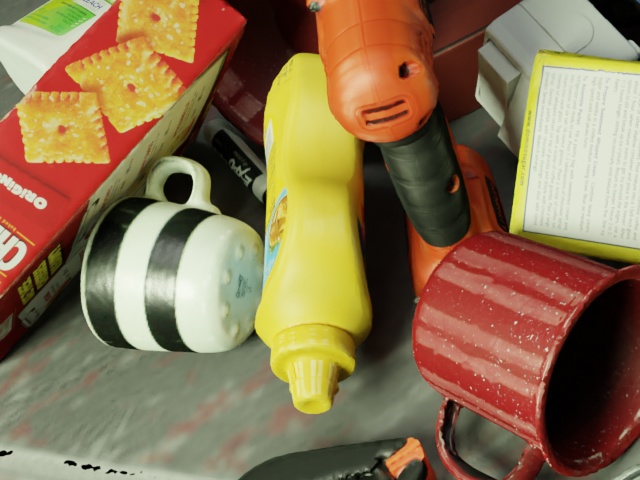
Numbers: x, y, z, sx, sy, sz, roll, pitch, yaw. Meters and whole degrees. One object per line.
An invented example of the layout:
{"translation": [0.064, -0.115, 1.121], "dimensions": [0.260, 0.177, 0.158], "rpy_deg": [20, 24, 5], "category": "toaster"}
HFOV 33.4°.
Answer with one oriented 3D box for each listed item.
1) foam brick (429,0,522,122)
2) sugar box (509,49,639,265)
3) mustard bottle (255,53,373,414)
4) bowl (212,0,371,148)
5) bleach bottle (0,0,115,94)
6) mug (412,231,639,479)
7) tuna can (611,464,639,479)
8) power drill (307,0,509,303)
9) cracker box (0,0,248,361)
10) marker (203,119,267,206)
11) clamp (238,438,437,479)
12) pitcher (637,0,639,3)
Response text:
{"translation": [0.092, -0.118, 0.656], "dimensions": [0.078, 0.053, 0.051], "rpy_deg": [-27, 42, -1], "category": "foam brick"}
{"translation": [0.179, -0.031, 0.478], "dimensions": [0.176, 0.093, 0.048], "rpy_deg": [10, 13, 22], "category": "sugar box"}
{"translation": [-0.003, 0.001, 0.552], "dimensions": [0.058, 0.096, 0.191], "rpy_deg": [5, 53, -6], "category": "mustard bottle"}
{"translation": [-0.010, -0.131, 0.655], "dimensions": [0.162, 0.162, 0.055], "rpy_deg": [9, 36, 34], "category": "bowl"}
{"translation": [-0.132, -0.200, 0.849], "dimensions": [0.250, 0.068, 0.103], "rpy_deg": [-42, 44, -20], "category": "bleach bottle"}
{"translation": [0.090, 0.055, 0.467], "dimensions": [0.082, 0.093, 0.117], "rpy_deg": [24, 87, 47], "category": "mug"}
{"translation": [0.143, 0.125, 0.401], "dimensions": [0.086, 0.033, 0.086], "rpy_deg": [-15, 43, 14], "category": "tuna can"}
{"translation": [0.043, -0.072, 0.535], "dimensions": [0.057, 0.187, 0.184], "rpy_deg": [-16, 44, 14], "category": "power drill"}
{"translation": [-0.144, -0.042, 0.621], "dimensions": [0.072, 0.164, 0.213], "rpy_deg": [38, 64, -2], "category": "cracker box"}
{"translation": [-0.043, -0.044, 0.676], "dimensions": [0.020, 0.020, 0.121], "rpy_deg": [-34, 42, -7], "category": "marker"}
{"translation": [-0.045, 0.149, 0.472], "dimensions": [0.210, 0.036, 0.165], "rpy_deg": [-36, 41, -13], "category": "clamp"}
{"translation": [0.165, -0.192, 0.550], "dimensions": [0.149, 0.144, 0.243], "rpy_deg": [-49, 54, 22], "category": "pitcher"}
